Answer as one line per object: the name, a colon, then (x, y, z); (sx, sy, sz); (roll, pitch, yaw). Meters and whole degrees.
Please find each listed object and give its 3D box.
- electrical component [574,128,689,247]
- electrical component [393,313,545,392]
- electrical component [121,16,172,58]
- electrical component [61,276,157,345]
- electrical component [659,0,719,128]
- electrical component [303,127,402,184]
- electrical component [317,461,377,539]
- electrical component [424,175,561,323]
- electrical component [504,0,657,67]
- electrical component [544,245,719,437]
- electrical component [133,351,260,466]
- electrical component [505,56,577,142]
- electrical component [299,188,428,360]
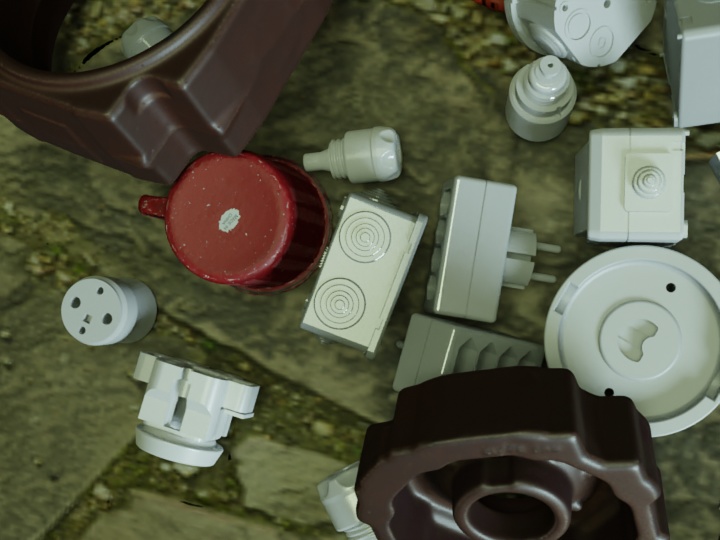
electrical component: (0.154, -0.046, 0.619); (0.061, 0.096, 0.061); (1, 88, 12)
electrical component: (0.054, 0.054, 0.652); (0.076, 0.083, 0.047); (16, 91, 50)
electrical component: (-0.128, -0.136, 0.710); (0.035, 0.035, 0.061); (-44, 84, 7)
electrical component: (-0.163, 0.026, 0.701); (0.045, 0.055, 0.045); (0, 88, 11)
electrical component: (0.208, -0.128, 0.616); (0.061, 0.096, 0.061); (-7, 57, 11)
electrical component: (-0.005, -0.071, 0.684); (0.061, 0.035, 0.035); (-5, 87, 14)
electrical component: (0.004, 0.152, 0.670); (0.043, 0.043, 0.062); (-28, 85, 9)
electrical component: (0.085, -0.009, 0.657); (0.076, 0.047, 0.083); (9, 89, -4)
electrical component: (0.130, -0.162, 0.633); (0.080, 0.080, 0.051); (-54, 37, 5)
electrical component: (0.164, 0.041, 0.632); (0.108, 0.060, 0.108); (0, 88, 11)
electrical component: (-0.110, 0.090, 0.688); (0.078, 0.058, 0.057); (16, 89, 11)
electrical component: (0.109, -0.106, 0.643); (0.040, 0.078, 0.040); (-1, 76, 3)
electrical component: (0.000, 0.000, 0.649); (0.048, 0.099, 0.099); (21, 92, -2)
